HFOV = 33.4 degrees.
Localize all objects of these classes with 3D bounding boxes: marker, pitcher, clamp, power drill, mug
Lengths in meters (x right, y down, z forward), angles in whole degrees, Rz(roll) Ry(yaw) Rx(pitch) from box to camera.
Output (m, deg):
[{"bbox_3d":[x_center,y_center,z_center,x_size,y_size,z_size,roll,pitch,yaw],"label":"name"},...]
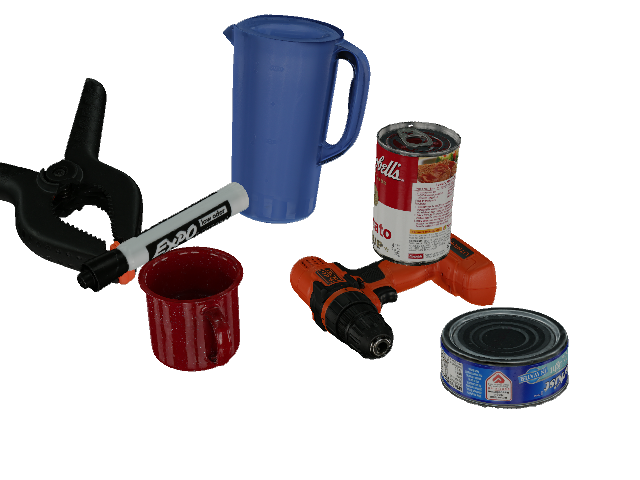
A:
[{"bbox_3d":[-0.093,-0.003,0.638,0.120,0.020,0.020,-31,19,-34],"label":"marker"},{"bbox_3d":[-0.039,-0.146,1.309,0.144,0.243,0.149,-6,27,-25],"label":"pitcher"},{"bbox_3d":[-0.191,-0.047,0.814,0.164,0.036,0.210,-34,56,-28],"label":"clamp"},{"bbox_3d":[0.081,0.052,1.089,0.187,0.057,0.185,-11,27,-21],"label":"power drill"},{"bbox_3d":[-0.108,0.069,0.953,0.093,0.081,0.117,-18,35,-27],"label":"mug"}]

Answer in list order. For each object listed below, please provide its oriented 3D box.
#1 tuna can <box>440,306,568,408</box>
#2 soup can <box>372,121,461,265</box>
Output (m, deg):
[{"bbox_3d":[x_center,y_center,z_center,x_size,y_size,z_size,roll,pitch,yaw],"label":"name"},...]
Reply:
[{"bbox_3d":[0.123,0.077,0.716,0.086,0.034,0.086,-3,22,1],"label":"tuna can"},{"bbox_3d":[0.078,-0.039,0.881,0.068,0.102,0.068,1,28,-1],"label":"soup can"}]
